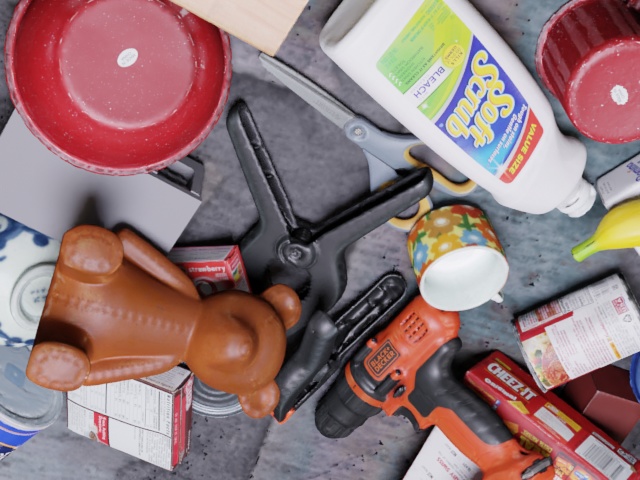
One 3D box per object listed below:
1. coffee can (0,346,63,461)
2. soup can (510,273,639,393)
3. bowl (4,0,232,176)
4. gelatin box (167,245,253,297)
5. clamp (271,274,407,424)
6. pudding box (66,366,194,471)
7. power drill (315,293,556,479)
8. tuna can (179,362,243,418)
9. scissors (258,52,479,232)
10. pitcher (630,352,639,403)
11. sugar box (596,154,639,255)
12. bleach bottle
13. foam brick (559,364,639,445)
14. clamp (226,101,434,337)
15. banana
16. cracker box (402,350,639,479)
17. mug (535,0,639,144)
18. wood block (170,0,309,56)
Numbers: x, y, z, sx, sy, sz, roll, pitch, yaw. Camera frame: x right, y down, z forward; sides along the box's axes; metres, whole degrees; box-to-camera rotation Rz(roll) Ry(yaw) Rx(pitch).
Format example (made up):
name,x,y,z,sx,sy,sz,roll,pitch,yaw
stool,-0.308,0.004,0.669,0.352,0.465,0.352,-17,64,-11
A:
name,x,y,z,sx,sy,sz,roll,pitch,yaw
coffee can,-0.305,0.151,0.913,0.140,0.103,0.102,-37,116,20
soup can,0.221,0.078,0.899,0.102,0.068,0.068,-26,119,13
bowl,-0.135,-0.123,0.737,0.162,0.055,0.162,-2,98,-15
gelatin box,-0.101,0.043,0.876,0.089,0.030,0.073,-3,120,23
clamp,0.007,0.093,0.905,0.120,0.039,0.172,-20,156,-40
pudding box,-0.165,0.139,0.924,0.114,0.039,0.090,17,122,16
power drill,0.091,0.163,0.898,0.188,0.057,0.185,52,126,19
tuna can,-0.090,0.114,0.935,0.086,0.033,0.086,0,122,-1
scissors,0.028,-0.068,0.835,0.201,0.016,0.096,21,119,-13
pitcher,0.395,0.149,0.922,0.149,0.145,0.242,-32,122,31
sugar box,0.316,-0.053,0.835,0.176,0.048,0.093,-31,118,20
bleach bottle,0.121,-0.102,0.789,0.250,0.068,0.103,36,101,-25
foam brick,0.247,0.154,0.956,0.053,0.051,0.078,19,119,-12
clamp,-0.006,0.001,0.856,0.164,0.036,0.210,14,123,6
banana,0.299,0.003,0.824,0.197,0.037,0.070,12,143,-5
cracker box,0.162,0.232,0.948,0.164,0.071,0.214,38,122,22
mug,0.214,-0.130,0.762,0.093,0.081,0.117,25,118,-16
wood block,-0.098,-0.219,0.697,0.206,0.090,0.091,27,116,-17
